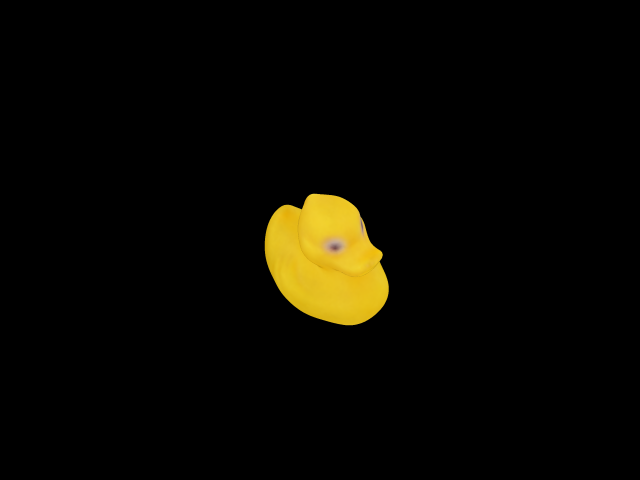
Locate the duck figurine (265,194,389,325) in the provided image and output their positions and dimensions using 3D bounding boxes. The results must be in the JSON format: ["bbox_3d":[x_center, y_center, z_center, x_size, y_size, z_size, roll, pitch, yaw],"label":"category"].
[{"bbox_3d":[0.004,0.001,0.400,0.078,0.086,0.104,-39,62,-24],"label":"duck figurine"}]
